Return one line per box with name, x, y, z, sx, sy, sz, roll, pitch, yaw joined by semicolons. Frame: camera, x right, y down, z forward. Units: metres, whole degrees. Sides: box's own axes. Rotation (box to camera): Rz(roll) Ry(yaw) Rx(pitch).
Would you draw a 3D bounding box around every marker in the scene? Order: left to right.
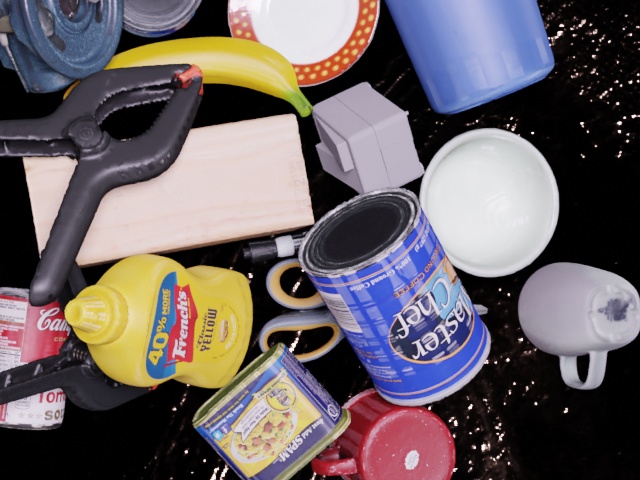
marker;-0.006;0.001;0.898;0.121;0.020;0.020;-11;91;-12

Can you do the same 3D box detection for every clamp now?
clamp;-0.182;0.091;0.796;0.120;0.039;0.171;-54;142;-13
clamp;-0.163;-0.056;0.758;0.209;0.036;0.165;-29;71;-20

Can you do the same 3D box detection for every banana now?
banana;-0.105;-0.134;0.860;0.197;0.037;0.069;0;50;-3

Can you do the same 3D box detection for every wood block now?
wood block;-0.119;-0.036;0.839;0.206;0.091;0.090;-10;90;-11

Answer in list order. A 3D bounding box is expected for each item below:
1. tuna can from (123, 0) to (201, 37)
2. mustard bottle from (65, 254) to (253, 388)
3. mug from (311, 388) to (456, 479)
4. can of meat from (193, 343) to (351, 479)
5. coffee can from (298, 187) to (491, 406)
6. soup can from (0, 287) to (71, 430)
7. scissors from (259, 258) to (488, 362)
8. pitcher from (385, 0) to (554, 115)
tuna can;-0.137;-0.209;0.867;0.086;0.034;0.086;0;89;-12
mustard bottle;-0.121;0.060;0.791;0.058;0.191;0.096;11;87;28
mug;0.050;0.174;0.875;0.117;0.081;0.093;-7;91;-12
can of meat;-0.041;0.145;0.863;0.102;0.057;0.084;-41;95;4
coffee can;0.060;0.045;0.833;0.102;0.103;0.140;-36;119;-10
soup can;-0.227;0.090;0.826;0.068;0.068;0.102;7;88;-12
scissors;0.040;0.046;0.908;0.201;0.016;0.096;-17;95;-11
pitcher;0.111;-0.234;0.866;0.145;0.149;0.243;-23;97;-11
